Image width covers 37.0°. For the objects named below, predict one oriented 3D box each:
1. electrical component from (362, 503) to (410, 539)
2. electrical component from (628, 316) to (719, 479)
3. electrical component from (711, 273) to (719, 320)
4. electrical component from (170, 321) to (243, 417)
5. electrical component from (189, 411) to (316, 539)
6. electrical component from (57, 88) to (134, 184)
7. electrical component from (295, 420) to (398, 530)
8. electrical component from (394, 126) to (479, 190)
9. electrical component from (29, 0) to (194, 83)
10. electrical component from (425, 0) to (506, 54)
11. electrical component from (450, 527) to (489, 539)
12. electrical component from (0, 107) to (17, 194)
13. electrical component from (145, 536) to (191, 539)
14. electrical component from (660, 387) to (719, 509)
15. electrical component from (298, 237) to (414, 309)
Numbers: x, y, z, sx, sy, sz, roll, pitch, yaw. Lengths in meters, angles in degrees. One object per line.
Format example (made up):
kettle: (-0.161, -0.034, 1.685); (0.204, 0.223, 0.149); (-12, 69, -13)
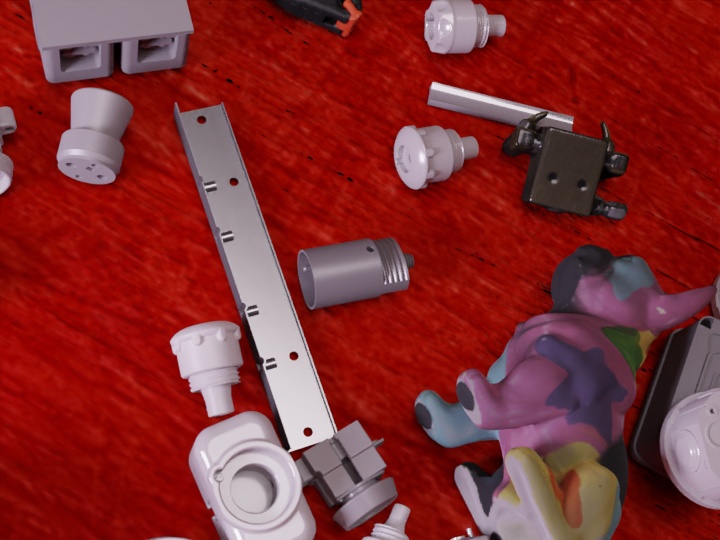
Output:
electrical component: (0.017, 0.186, 0.717); (0.035, 0.035, 0.061); (27, 65, -3)
electrical component: (0.255, 0.101, 0.791); (0.078, 0.057, 0.113); (27, 67, -3)
electrical component: (0.321, 0.023, 0.839); (0.080, 0.051, 0.080); (4, 70, -12)
electrical component: (-0.100, 0.067, 0.727); (0.048, 0.048, 0.062); (-10, 81, -17)
electrical component: (-0.070, 0.143, 0.697); (0.054, 0.059, 0.095); (-21, 77, -20)
electrical component: (-0.188, -0.094, 0.762); (0.045, 0.045, 0.055); (11, 69, -9)
electrical component: (-0.007, 0.140, 0.722); (0.066, 0.048, 0.055); (-29, 72, -21)
electrical component: (0.060, -0.089, 0.821); (0.062, 0.048, 0.048); (-12, 74, -24)
electrical component: (-0.198, -0.237, 0.802); (0.105, 0.060, 0.186); (-11, 74, -17)
electrical component: (0.086, -0.196, 0.865); (0.062, 0.043, 0.043); (-4, 72, -16)
electrical component: (0.075, 0.213, 0.717); (0.040, 0.040, 0.078); (-11, 74, -17)
electrical component: (-0.267, -0.081, 0.739); (0.066, 0.048, 0.055); (-14, 67, -18)
electrical component: (-0.118, 0.216, 0.659); (0.108, 0.060, 0.108); (4, 70, -12)
electrical component: (0.248, 0.118, 0.723); (0.080, 0.051, 0.080); (4, 70, -12)
electrical component: (0.000, 0.000, 0.774); (0.081, 0.043, 0.043); (-10, 73, -17)
